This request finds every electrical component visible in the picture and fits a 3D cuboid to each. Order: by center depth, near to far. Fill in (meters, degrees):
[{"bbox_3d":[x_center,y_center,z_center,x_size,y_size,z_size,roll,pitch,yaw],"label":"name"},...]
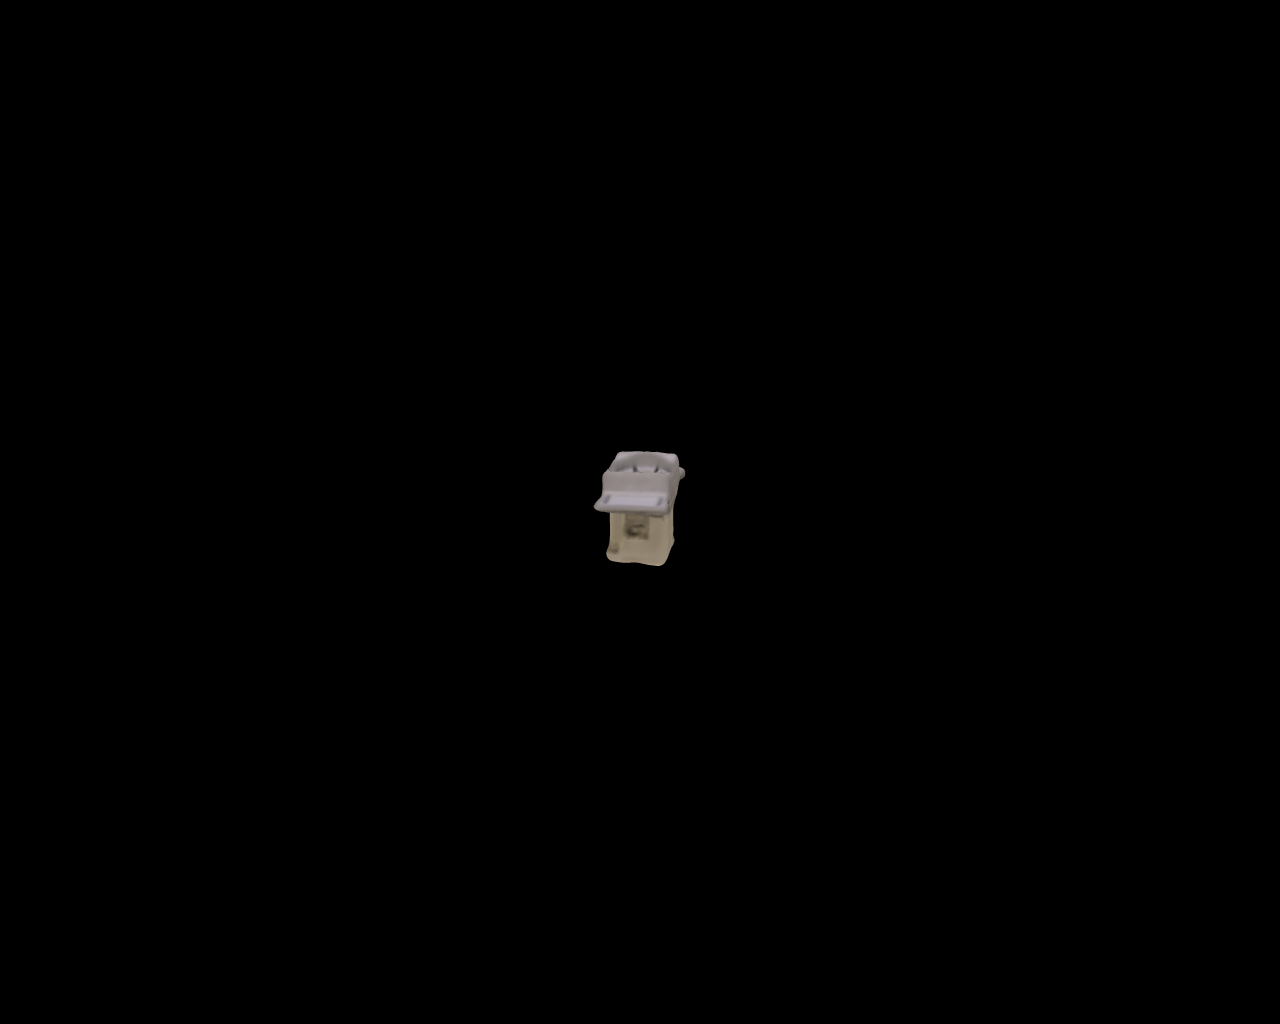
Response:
[{"bbox_3d":[0.001,-0.003,0.650,0.042,0.063,0.081,4,21,11],"label":"electrical component"}]
